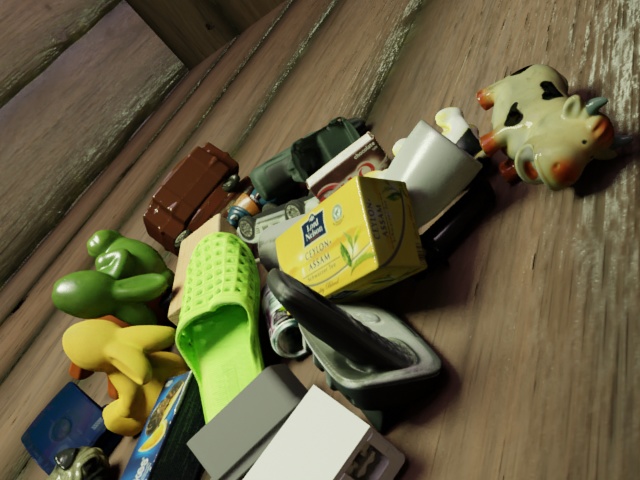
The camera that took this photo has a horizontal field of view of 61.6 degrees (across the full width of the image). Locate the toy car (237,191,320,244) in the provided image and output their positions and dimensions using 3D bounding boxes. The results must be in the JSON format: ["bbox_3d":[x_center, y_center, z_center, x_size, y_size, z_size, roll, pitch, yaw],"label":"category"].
[{"bbox_3d":[-0.054,-0.035,0.844,0.202,0.056,0.073,-14,16,44],"label":"toy car"}]

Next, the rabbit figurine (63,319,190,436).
[{"bbox_3d":[-0.262,0.171,0.721,0.162,0.173,0.122,-23,30,42],"label":"rabbit figurine"}]

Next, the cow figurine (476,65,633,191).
[{"bbox_3d":[0.238,-0.120,0.566,0.127,0.085,0.195,-32,29,34],"label":"cow figurine"}]

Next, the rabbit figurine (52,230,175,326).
[{"bbox_3d":[-0.301,0.075,0.781,0.170,0.159,0.121,-40,-30,-69],"label":"rabbit figurine"}]

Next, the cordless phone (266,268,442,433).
[{"bbox_3d":[0.009,0.075,0.485,0.089,0.184,0.147,-48,28,1],"label":"cordless phone"}]

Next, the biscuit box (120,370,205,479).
[{"bbox_3d":[-0.176,0.253,0.611,0.059,0.062,0.203,-25,32,35],"label":"biscuit box"}]

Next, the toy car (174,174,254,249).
[{"bbox_3d":[-0.175,-0.031,0.975,0.202,0.089,0.053,-52,28,-19],"label":"toy car"}]

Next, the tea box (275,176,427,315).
[{"bbox_3d":[0.025,0.013,0.571,0.169,0.068,0.098,-37,59,50],"label":"tea box"}]

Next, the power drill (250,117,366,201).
[{"bbox_3d":[0.001,-0.142,0.849,0.232,0.086,0.207,-31,17,-8],"label":"power drill"}]

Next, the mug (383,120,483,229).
[{"bbox_3d":[0.106,-0.069,0.591,0.107,0.080,0.110,-53,30,14],"label":"mug"}]

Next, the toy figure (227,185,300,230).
[{"bbox_3d":[-0.106,-0.066,0.949,0.154,0.064,0.058,-37,31,-14],"label":"toy figure"}]

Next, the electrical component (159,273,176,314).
[{"bbox_3d":[-0.211,0.105,0.852,0.048,0.074,0.119,-36,32,14],"label":"electrical component"}]

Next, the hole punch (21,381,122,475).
[{"bbox_3d":[-0.359,0.284,0.786,0.142,0.092,0.116,-51,32,-20],"label":"hole punch"}]

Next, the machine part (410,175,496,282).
[{"bbox_3d":[0.138,-0.014,0.596,0.139,0.039,0.084,-47,20,-2],"label":"machine part"}]

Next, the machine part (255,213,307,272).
[{"bbox_3d":[-0.001,-0.002,0.718,0.243,0.079,0.079,-18,37,40],"label":"machine part"}]

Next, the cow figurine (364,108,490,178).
[{"bbox_3d":[0.129,-0.081,0.668,0.167,0.068,0.098,-35,44,19],"label":"cow figurine"}]

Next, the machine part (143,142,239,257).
[{"bbox_3d":[-0.251,-0.078,1.054,0.201,0.087,0.201,-54,1,-20],"label":"machine part"}]

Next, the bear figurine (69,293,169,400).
[{"bbox_3d":[-0.309,0.148,0.900,0.196,0.120,0.131,-42,-32,-62],"label":"bear figurine"}]

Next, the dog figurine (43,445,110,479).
[{"bbox_3d":[-0.360,0.327,0.644,0.121,0.172,0.190,-11,48,30],"label":"dog figurine"}]
